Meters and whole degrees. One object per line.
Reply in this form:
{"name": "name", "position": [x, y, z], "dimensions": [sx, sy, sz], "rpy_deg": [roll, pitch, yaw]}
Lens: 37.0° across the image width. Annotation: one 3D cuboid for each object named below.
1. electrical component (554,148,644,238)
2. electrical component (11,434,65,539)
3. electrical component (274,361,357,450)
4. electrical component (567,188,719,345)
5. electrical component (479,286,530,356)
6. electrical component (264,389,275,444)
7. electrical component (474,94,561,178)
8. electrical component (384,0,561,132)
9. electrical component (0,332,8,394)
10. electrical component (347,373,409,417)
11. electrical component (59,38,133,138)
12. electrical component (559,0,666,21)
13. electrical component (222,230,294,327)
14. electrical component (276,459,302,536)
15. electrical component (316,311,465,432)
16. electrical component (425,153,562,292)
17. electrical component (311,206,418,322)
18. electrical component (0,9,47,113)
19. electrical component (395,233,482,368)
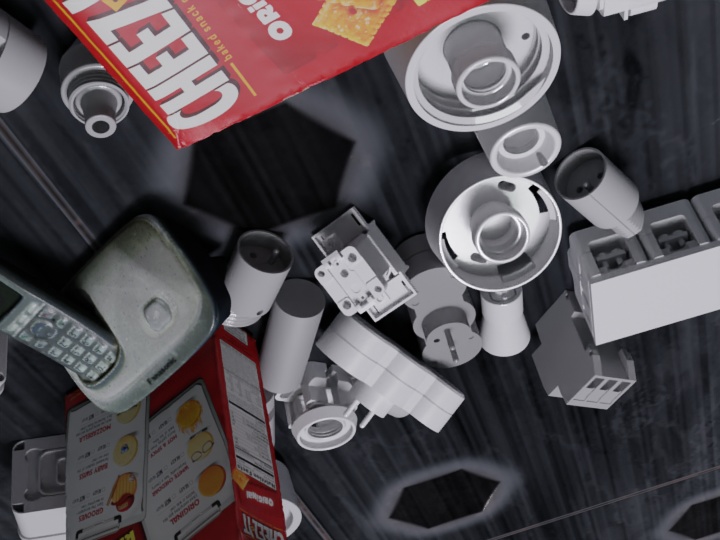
{"name": "electrical component", "position": [0.187, -0.055, 0.813], "dimensions": [0.043, 0.043, 0.081], "rpy_deg": [-36, 136, 24]}
{"name": "electrical component", "position": [-0.243, 0.189, 0.942], "dimensions": [0.113, 0.078, 0.057], "rpy_deg": [-7, 137, -9]}
{"name": "electrical component", "position": [-0.034, 0.120, 0.941], "dimensions": [0.078, 0.057, 0.058], "rpy_deg": [12, 134, -29]}
{"name": "electrical component", "position": [0.252, -0.008, 0.874], "dimensions": [0.150, 0.061, 0.089], "rpy_deg": [-17, 141, 3]}
{"name": "electrical component", "position": [0.120, 0.036, 0.903], "dimensions": [0.044, 0.044, 0.065], "rpy_deg": [-13, 136, -2]}
{"name": "electrical component", "position": [-0.096, 0.128, 0.942], "dimensions": [0.043, 0.043, 0.081], "rpy_deg": [-7, 140, -10]}
{"name": "electrical component", "position": [0.107, -0.096, 0.735], "dimensions": [0.055, 0.047, 0.055], "rpy_deg": [-9, 140, -7]}
{"name": "electrical component", "position": [0.072, -0.134, 0.669], "dimensions": [0.108, 0.060, 0.108], "rpy_deg": [-9, 140, -7]}
{"name": "electrical component", "position": [-0.312, 0.054, 0.760], "dimensions": [0.113, 0.078, 0.057], "rpy_deg": [21, 132, -36]}
{"name": "electrical component", "position": [0.019, 0.102, 0.949], "dimensions": [0.040, 0.040, 0.078], "rpy_deg": [-37, 136, 25]}
{"name": "electrical component", "position": [-0.154, -0.105, 0.632], "dimensions": [0.043, 0.062, 0.043], "rpy_deg": [-9, 141, -8]}
{"name": "electrical component", "position": [0.147, -0.183, 0.637], "dimensions": [0.057, 0.058, 0.078], "rpy_deg": [-16, 141, -3]}
{"name": "electrical component", "position": [-0.084, 0.013, 0.809], "dimensions": [0.043, 0.043, 0.081], "rpy_deg": [7, 136, -24]}
{"name": "electrical component", "position": [-0.114, 0.218, 1.030], "dimensions": [0.108, 0.060, 0.108], "rpy_deg": [-9, 141, -7]}
{"name": "electrical component", "position": [0.016, 0.098, 0.895], "dimensions": [0.138, 0.052, 0.073], "rpy_deg": [37, 92, -26]}
{"name": "electrical component", "position": [0.098, -0.035, 0.785], "dimensions": [0.099, 0.064, 0.099], "rpy_deg": [-3, 115, -7]}
{"name": "electrical component", "position": [0.000, 0.000, 0.793], "dimensions": [0.042, 0.064, 0.081], "rpy_deg": [-36, 95, 24]}
{"name": "electrical component", "position": [-0.210, -0.121, 0.603], "dimensions": [0.055, 0.055, 0.047], "rpy_deg": [-34, 141, 22]}
{"name": "electrical component", "position": [0.067, 0.040, 0.864], "dimensions": [0.052, 0.073, 0.138], "rpy_deg": [-17, 141, 3]}
